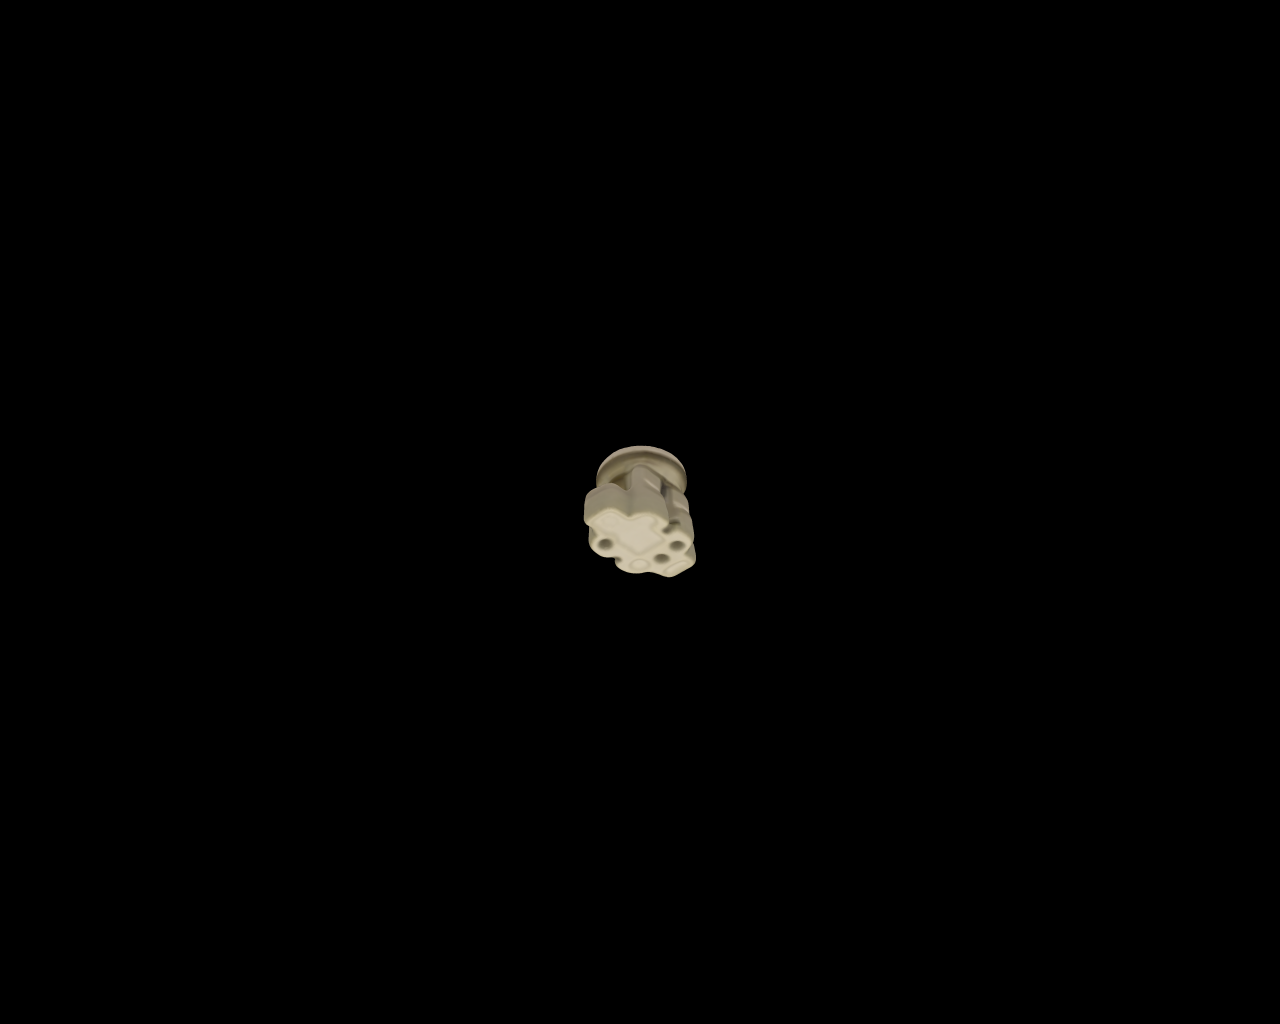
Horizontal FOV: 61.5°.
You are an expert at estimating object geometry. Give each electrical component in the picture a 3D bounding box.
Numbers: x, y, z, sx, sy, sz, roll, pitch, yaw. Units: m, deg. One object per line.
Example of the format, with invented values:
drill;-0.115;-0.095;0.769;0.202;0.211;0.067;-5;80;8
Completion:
electrical component;0.001;-0.003;0.650;0.058;0.057;0.078;-30;-49;31
